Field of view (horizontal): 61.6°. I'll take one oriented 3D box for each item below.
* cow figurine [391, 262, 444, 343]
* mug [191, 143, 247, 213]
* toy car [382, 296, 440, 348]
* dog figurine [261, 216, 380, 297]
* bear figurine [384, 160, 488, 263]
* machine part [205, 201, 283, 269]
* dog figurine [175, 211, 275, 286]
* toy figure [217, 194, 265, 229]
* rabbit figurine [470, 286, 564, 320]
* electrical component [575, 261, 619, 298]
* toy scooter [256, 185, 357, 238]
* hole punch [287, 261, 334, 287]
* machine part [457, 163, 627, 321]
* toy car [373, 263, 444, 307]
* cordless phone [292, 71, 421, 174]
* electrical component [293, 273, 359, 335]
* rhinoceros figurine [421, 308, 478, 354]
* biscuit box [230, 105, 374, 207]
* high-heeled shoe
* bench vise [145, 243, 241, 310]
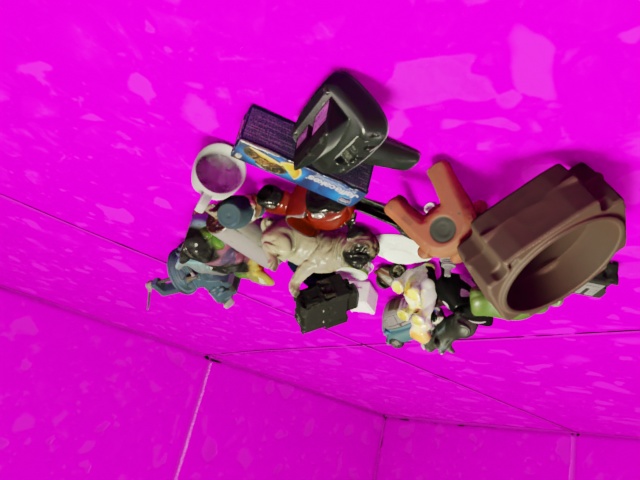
[{"bbox_3d":[0.209,0.129,1.100,0.068,0.098,0.167,20,138,42],"label":"cow figurine"},{"bbox_3d":[-0.172,-0.092,0.870,0.081,0.109,0.107,20,169,-15],"label":"mug"},{"bbox_3d":[0.206,0.189,1.309,0.103,0.109,0.162,43,138,-19],"label":"toy car"},{"bbox_3d":[-0.001,-0.003,1.019,0.191,0.121,0.172,-30,115,22],"label":"dog figurine"},{"bbox_3d":[0.202,-0.031,0.814,0.120,0.132,0.196,-41,164,23],"label":"bear figurine"},{"bbox_3d":[-0.143,-0.008,1.074,0.079,0.079,0.243,-5,152,37],"label":"machine part"},{"bbox_3d":[-0.187,0.027,1.154,0.219,0.108,0.191,16,155,-16],"label":"dog figurine"},{"bbox_3d":[-0.132,-0.054,0.946,0.064,0.057,0.154,2,-170,11],"label":"toy figure"},{"bbox_3d":[0.334,0.060,0.902,0.159,0.121,0.170,22,143,29],"label":"rabbit figurine"},{"bbox_3d":[0.465,0.070,0.949,0.075,0.048,0.119,13,156,3],"label":"electrical component"},{"bbox_3d":[-0.007,-0.046,0.910,0.184,0.075,0.135,4,154,35],"label":"toy scooter"},{"bbox_3d":[-0.009,0.077,1.188,0.116,0.092,0.142,5,159,30],"label":"hole punch"},{"bbox_3d":[0.301,0.010,0.721,0.201,0.087,0.200,-34,142,9],"label":"machine part"},{"bbox_3d":[0.212,0.104,1.169,0.202,0.053,0.089,18,160,-13],"label":"toy car"},{"bbox_3d":[0.067,-0.131,0.696,0.184,0.088,0.146,11,159,-22],"label":"cordless phone"},{"bbox_3d":[0.014,0.132,1.114,0.134,0.058,0.114,-18,144,-13],"label":"electrical component"},{"bbox_3d":[0.317,0.222,1.308,0.073,0.112,0.190,18,149,-16],"label":"rhinoceros figurine"},{"bbox_3d":[-0.022,-0.116,0.772,0.202,0.063,0.059,22,157,-17],"label":"biscuit box"},{"bbox_3d":[0.301,0.135,1.054,0.086,0.145,0.248,-37,121,18],"label":"high-heeled shoe"},{"bbox_3d":[-0.326,0.101,1.355,0.241,0.129,0.223,-17,139,21],"label":"bench vise"}]
